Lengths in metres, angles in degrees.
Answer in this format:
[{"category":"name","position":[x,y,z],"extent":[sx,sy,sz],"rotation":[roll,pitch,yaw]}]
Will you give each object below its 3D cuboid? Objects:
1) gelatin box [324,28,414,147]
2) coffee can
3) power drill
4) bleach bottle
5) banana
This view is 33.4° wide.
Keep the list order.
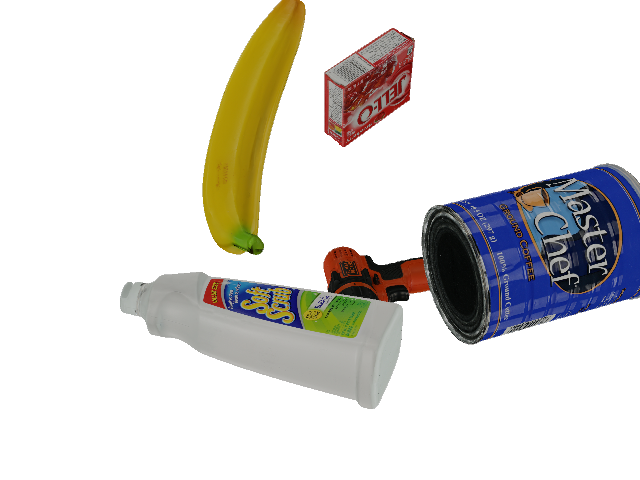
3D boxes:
[{"category":"gelatin box","position":[0.044,-0.135,0.944],"extent":[0.089,0.073,0.030],"rotation":[-37,60,-26]},{"category":"coffee can","position":[0.158,0.009,0.774],"extent":[0.140,0.103,0.103],"rotation":[-14,4,-15]},{"category":"power drill","position":[0.102,0.056,1.166],"extent":[0.187,0.057,0.184],"rotation":[-4,28,-7]},{"category":"bleach bottle","position":[-0.060,0.076,0.935],"extent":[0.251,0.068,0.102],"rotation":[10,28,14]},{"category":"banana","position":[-0.043,-0.067,0.689],"extent":[0.070,0.197,0.037],"rotation":[-19,-37,39]}]
